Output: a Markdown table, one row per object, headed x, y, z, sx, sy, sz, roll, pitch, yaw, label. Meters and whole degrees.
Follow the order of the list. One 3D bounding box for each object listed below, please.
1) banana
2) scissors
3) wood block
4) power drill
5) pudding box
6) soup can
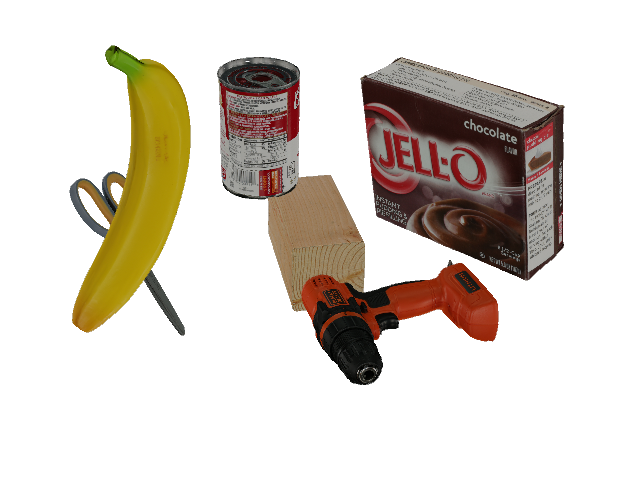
| x | y | z | sx | sy | sz | roll | pitch | yaw | label |
| --- | --- | --- | --- | --- | --- | --- | --- | --- | --- |
| -0.116 | -0.033 | 0.664 | 0.069 | 0.198 | 0.037 | -9 | 35 | -35 | banana |
| -0.198 | 0.005 | 1.180 | 0.016 | 0.201 | 0.096 | -27 | 21 | 34 | scissors |
| -0.009 | -0.001 | 1.373 | 0.090 | 0.090 | 0.206 | -5 | 28 | -10 | wood block |
| 0.086 | 0.082 | 1.116 | 0.187 | 0.057 | 0.184 | -6 | 28 | -15 | power drill |
| 0.075 | -0.041 | 0.571 | 0.114 | 0.090 | 0.039 | 23 | 46 | 39 | pudding box |
| -0.051 | -0.093 | 0.894 | 0.068 | 0.102 | 0.068 | 1 | 31 | -1 | soup can |
